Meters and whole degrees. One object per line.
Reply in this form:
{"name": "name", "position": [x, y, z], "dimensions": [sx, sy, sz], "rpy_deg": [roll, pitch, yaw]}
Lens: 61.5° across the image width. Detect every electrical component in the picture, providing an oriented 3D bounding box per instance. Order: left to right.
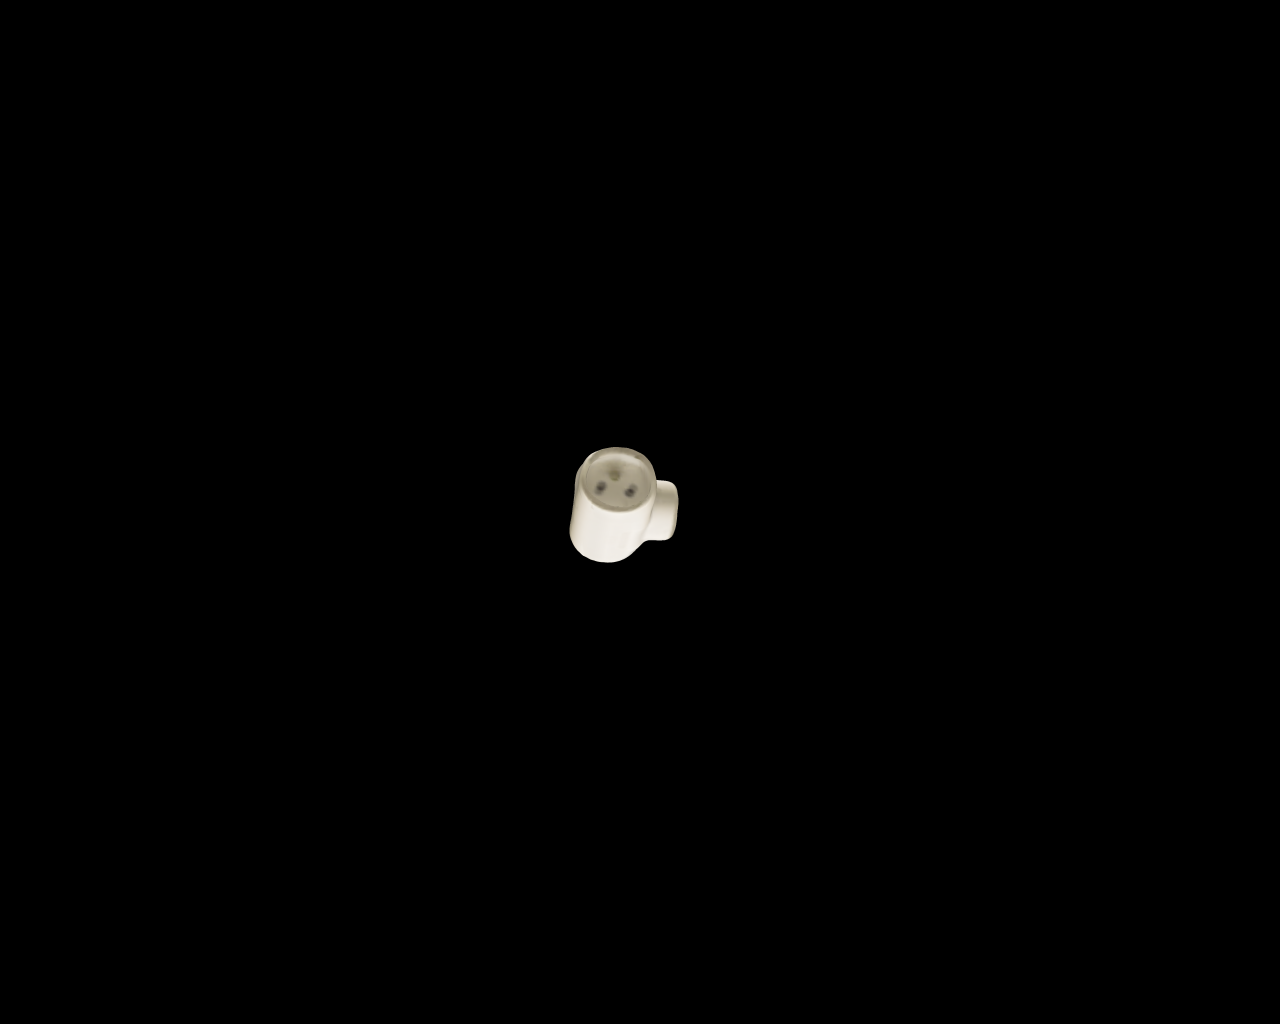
{"name": "electrical component", "position": [0.001, -0.003, 0.650], "dimensions": [0.079, 0.043, 0.077], "rpy_deg": [3, -26, -7]}
